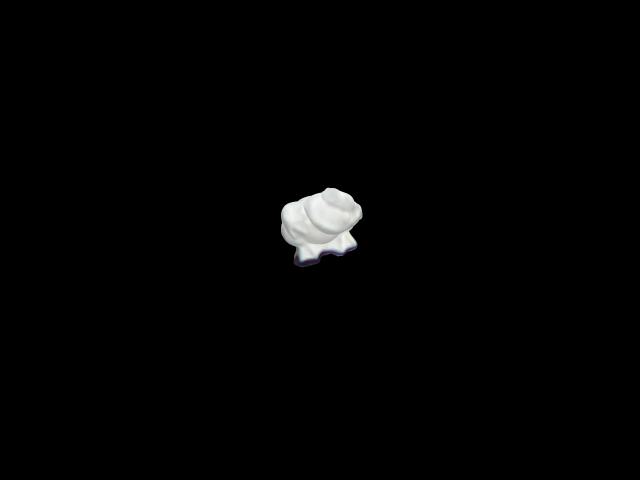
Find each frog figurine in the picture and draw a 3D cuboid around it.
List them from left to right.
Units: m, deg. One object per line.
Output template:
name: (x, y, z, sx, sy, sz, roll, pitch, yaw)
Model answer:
frog figurine: (0.003, -0.043, 0.850, 0.137, 0.126, 0.155, 0, -38, 0)
